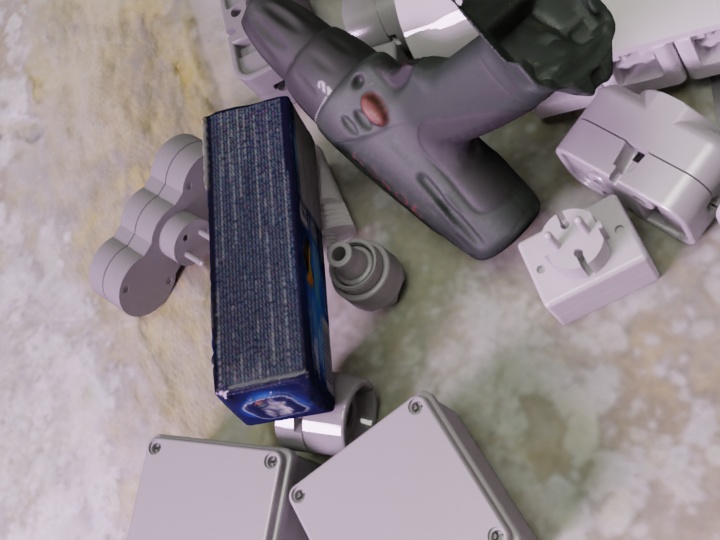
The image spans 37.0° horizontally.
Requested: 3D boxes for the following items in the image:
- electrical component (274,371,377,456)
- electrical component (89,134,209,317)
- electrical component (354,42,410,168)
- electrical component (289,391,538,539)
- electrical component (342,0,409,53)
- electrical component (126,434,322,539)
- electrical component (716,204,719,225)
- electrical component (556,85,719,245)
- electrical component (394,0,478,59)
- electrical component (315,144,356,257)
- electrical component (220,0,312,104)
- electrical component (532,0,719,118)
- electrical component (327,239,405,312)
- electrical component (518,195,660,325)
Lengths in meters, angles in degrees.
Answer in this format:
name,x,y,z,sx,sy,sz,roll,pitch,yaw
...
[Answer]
name,x,y,z,sx,sy,sz,roll,pitch,yaw
electrical component,-0.020,0.090,0.681,0.047,0.055,0.055,6,74,25
electrical component,-0.133,-0.027,0.785,0.074,0.052,0.138,29,86,33
electrical component,0.005,-0.108,0.749,0.066,0.047,0.076,-12,66,23
electrical component,0.030,0.147,0.630,0.109,0.056,0.108,-38,58,9
electrical component,0.019,-0.179,0.766,0.047,0.055,0.055,-17,64,24
electrical component,-0.088,0.166,0.684,0.109,0.056,0.108,1,71,28
electrical component,0.254,-0.035,0.587,0.095,0.054,0.059,-40,58,9
electrical component,0.174,-0.067,0.641,0.095,0.054,0.059,36,90,33
electrical component,0.061,-0.170,0.712,0.060,0.108,0.108,-14,65,29
electrical component,-0.033,-0.044,0.746,0.043,0.043,0.081,-31,60,14
electrical component,-0.062,-0.172,0.801,0.054,0.059,0.095,-23,62,18
electrical component,0.170,-0.160,0.671,0.150,0.062,0.089,-11,66,26
electrical component,0.000,0.000,0.700,0.043,0.062,0.043,-10,66,24
electrical component,0.129,-0.012,0.629,0.066,0.077,0.047,-28,60,15
